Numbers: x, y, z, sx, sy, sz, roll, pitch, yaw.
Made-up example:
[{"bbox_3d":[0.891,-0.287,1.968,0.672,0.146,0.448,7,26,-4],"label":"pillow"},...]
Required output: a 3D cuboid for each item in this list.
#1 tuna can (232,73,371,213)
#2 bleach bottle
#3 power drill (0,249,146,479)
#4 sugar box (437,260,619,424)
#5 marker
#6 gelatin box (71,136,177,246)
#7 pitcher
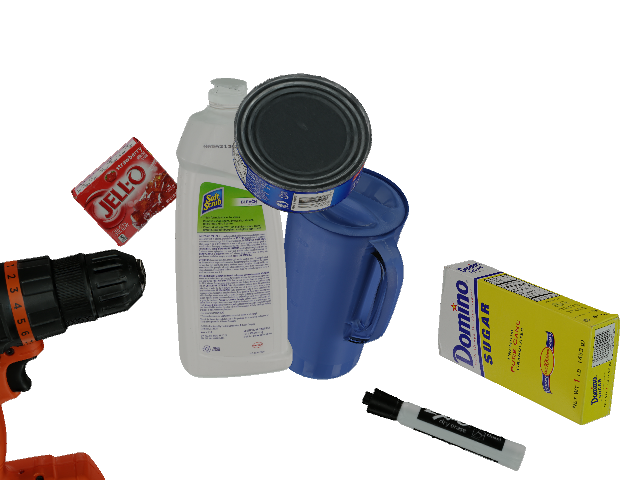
[{"bbox_3d":[-0.012,-0.060,0.670,0.086,0.086,0.034,0,-27,-7],"label":"tuna can"},{"bbox_3d":[-0.071,-0.010,0.900,0.102,0.251,0.068,-4,21,-17],"label":"bleach bottle"},{"bbox_3d":[-0.192,0.100,0.689,0.184,0.188,0.057,-12,26,-9],"label":"power drill"},{"bbox_3d":[0.180,0.086,0.950,0.048,0.093,0.176,-12,21,-38],"label":"sugar box"},{"bbox_3d":[0.088,0.135,0.770,0.121,0.020,0.020,20,4,11],"label":"marker"},{"bbox_3d":[-0.199,-0.050,1.101,0.089,0.073,0.030,-42,27,-4],"label":"gelatin box"},{"bbox_3d":[0.019,0.049,1.225,0.145,0.243,0.149,15,38,5],"label":"pitcher"}]
